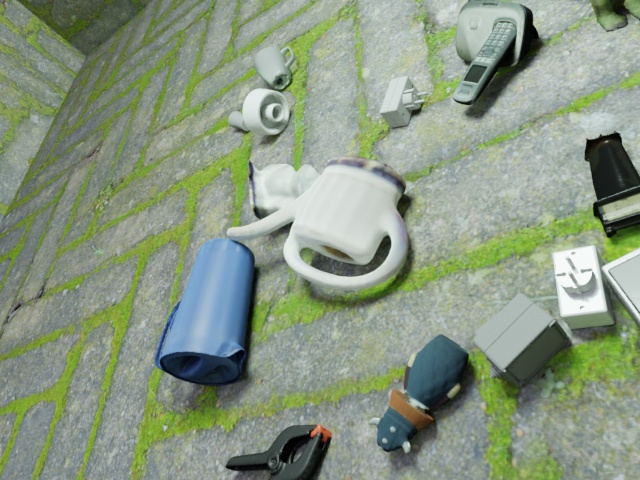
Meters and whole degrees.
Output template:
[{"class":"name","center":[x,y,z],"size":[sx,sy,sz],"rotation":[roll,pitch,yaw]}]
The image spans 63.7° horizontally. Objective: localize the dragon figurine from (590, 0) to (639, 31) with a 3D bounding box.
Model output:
[{"class":"dragon figurine","center":[0.401,-0.419,0.728],"size":[0.122,0.240,0.417],"rotation":[-52,41,5]}]

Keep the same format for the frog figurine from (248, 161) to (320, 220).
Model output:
[{"class":"frog figurine","center":[-0.056,-0.095,1.004],"size":[0.159,0.120,0.141],"rotation":[-5,38,-4]}]

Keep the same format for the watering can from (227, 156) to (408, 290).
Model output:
[{"class":"watering can","center":[0.003,-0.044,0.866],"size":[0.350,0.102,0.227],"rotation":[18,72,35]}]
